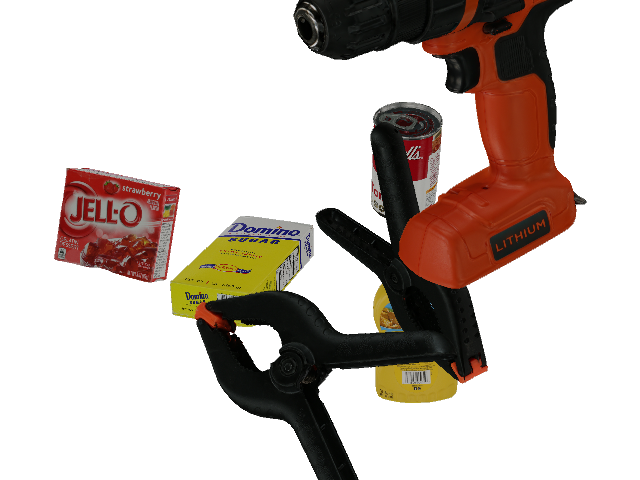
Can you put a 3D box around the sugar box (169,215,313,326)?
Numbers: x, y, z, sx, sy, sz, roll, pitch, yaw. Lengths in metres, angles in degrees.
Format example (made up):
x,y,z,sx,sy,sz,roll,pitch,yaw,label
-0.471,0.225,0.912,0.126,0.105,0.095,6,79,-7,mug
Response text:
x,y,z,sx,sy,sz,roll,pitch,yaw,label
-0.079,0.028,1.139,0.093,0.048,0.176,8,29,18,sugar box

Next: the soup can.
x,y,z,sx,sy,sz,roll,pitch,yaw,label
0.085,-0.079,1.073,0.068,0.102,0.068,0,37,0,soup can

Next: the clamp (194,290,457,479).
x,y,z,sx,sy,sz,roll,pitch,yaw,label
-0.011,0.091,0.650,0.172,0.120,0.039,17,-12,32,clamp

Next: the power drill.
x,y,z,sx,sy,sz,roll,pitch,yaw,label
0.073,-0.072,0.547,0.184,0.188,0.057,-25,37,-26,power drill

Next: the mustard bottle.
x,y,z,sx,sy,sz,roll,pitch,yaw,label
0.109,0.092,1.228,0.096,0.192,0.058,-1,23,5,mustard bottle

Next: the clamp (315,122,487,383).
x,y,z,sx,sy,sz,roll,pitch,yaw,label
0.074,0.016,0.869,0.036,0.210,0.165,-23,-22,-26,clamp

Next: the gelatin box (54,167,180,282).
x,y,z,sx,sy,sz,roll,pitch,yaw,label
-0.157,-0.013,0.817,0.089,0.073,0.030,13,8,19,gelatin box
